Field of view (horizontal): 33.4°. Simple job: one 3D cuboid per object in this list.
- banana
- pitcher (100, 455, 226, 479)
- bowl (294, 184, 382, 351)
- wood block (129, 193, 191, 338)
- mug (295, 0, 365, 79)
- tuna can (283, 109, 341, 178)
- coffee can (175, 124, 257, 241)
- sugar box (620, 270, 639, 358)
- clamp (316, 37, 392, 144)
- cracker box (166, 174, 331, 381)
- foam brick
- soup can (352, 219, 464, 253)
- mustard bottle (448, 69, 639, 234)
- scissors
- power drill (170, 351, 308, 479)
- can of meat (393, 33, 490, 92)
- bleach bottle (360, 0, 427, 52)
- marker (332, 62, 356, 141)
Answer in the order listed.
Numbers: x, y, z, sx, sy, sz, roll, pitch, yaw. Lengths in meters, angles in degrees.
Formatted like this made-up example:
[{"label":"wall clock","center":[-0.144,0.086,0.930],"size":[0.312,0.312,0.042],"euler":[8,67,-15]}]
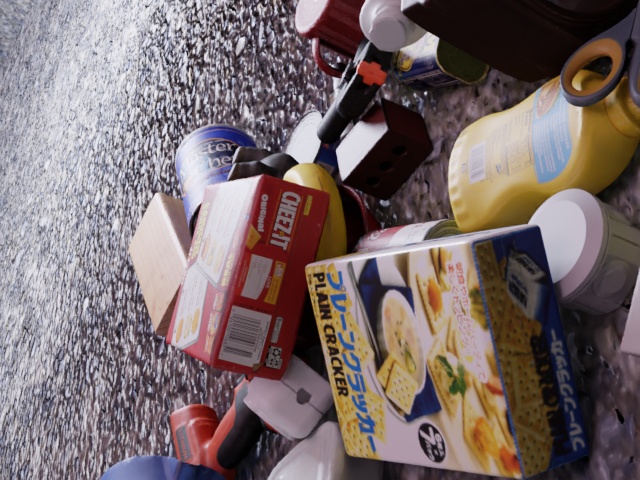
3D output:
[{"label":"banana","center":[-0.002,-0.016,0.972],"size":[0.198,0.037,0.070],"euler":[-108,30,-51]},{"label":"pitcher","center":[-0.156,0.337,0.985],"size":[0.145,0.149,0.243],"euler":[-16,41,14]},{"label":"bowl","center":[0.017,0.032,1.000],"size":[0.162,0.055,0.162],"euler":[-40,39,43]},{"label":"wood block","center":[-0.157,0.035,1.278],"size":[0.090,0.090,0.206],"euler":[-61,28,16]},{"label":"mug","center":[0.024,-0.230,1.135],"size":[0.093,0.081,0.117],"euler":[-2,70,61]},{"label":"tuna can","center":[-0.007,-0.095,1.153],"size":[0.086,0.033,0.086],"euler":[-40,39,44]},{"label":"coffee can","center":[-0.110,-0.056,1.239],"size":[0.103,0.102,0.140],"euler":[-56,31,25]},{"label":"sugar box","center":[0.243,-0.008,0.630],"size":[0.093,0.048,0.176],"euler":[5,80,62]},{"label":"clamp","center":[0.042,-0.161,1.033],"size":[0.172,0.039,0.120],"euler":[159,131,-77]},{"label":"cracker box","center":[-0.070,0.031,0.963],"size":[0.214,0.072,0.164],"euler":[180,105,-72]},{"label":"foam brick","center":[0.059,-0.085,1.006],"size":[0.078,0.052,0.051],"euler":[-50,33,34]},{"label":"soup can","center":[0.080,0.020,0.882],"size":[0.102,0.068,0.068],"euler":[-9,64,59]},{"label":"mustard bottle","center":[0.175,-0.070,0.780],"size":[0.192,0.058,0.096],"euler":[-29,49,52]},{"label":"scissors","center":[0.214,-0.159,0.743],"size":[0.096,0.016,0.201],"euler":[-13,46,24]},{"label":"power drill","center":[-0.084,0.153,1.085],"size":[0.188,0.057,0.184],"euler":[-53,39,32]},{"label":"can of meat","center":[0.116,-0.188,0.971],"size":[0.084,0.057,0.102],"euler":[0,72,63]},{"label":"bleach bottle","center":[0.078,-0.220,0.878],"size":[0.103,0.068,0.250],"euler":[-31,21,36]},{"label":"marker","center":[0.026,-0.149,1.146],"size":[0.020,0.020,0.121],"euler":[-47,35,37]}]
